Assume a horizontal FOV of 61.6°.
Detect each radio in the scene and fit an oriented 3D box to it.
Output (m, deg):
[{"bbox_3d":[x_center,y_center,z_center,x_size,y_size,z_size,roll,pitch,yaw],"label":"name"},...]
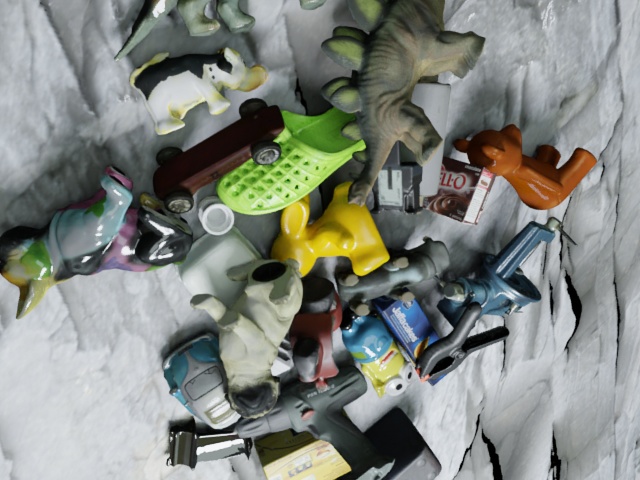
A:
[{"bbox_3d":[0.097,0.423,0.963,0.229,0.131,0.073,-40,114,-5],"label":"radio"}]

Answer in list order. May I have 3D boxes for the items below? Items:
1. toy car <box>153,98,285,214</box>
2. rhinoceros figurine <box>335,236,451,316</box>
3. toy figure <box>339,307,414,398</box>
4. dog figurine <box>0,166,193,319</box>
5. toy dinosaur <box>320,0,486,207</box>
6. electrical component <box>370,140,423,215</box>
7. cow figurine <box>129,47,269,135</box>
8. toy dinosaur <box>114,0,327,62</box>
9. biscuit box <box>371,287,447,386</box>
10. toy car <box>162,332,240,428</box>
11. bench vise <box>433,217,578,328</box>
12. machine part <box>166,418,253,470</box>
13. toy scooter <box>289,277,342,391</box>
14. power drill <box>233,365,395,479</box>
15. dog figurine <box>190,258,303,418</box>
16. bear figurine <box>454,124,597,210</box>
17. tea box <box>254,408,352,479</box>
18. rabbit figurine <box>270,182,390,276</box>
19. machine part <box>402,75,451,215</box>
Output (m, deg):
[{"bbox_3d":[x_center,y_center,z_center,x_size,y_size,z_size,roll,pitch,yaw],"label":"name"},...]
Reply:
[{"bbox_3d":[-0.132,-0.108,0.704,0.202,0.089,0.053,-27,149,13],"label":"toy car"},{"bbox_3d":[0.119,0.056,0.867,0.190,0.112,0.073,-21,97,1],"label":"rhinoceros figurine"},{"bbox_3d":[0.094,0.186,0.917,0.082,0.089,0.180,-36,107,5],"label":"toy figure"},{"bbox_3d":[-0.299,0.020,0.703,0.219,0.109,0.191,-46,119,3],"label":"dog figurine"},{"bbox_3d":[0.113,-0.264,0.719,0.199,0.105,0.471,23,79,-1],"label":"toy dinosaur"},{"bbox_3d":[0.110,-0.097,0.795,0.048,0.075,0.119,-25,112,-58],"label":"electrical component"},{"bbox_3d":[-0.156,-0.211,0.703,0.167,0.068,0.098,-29,109,-11],"label":"cow figurine"},{"bbox_3d":[-0.088,-0.366,0.655,0.405,0.131,0.192,-20,101,-9],"label":"toy dinosaur"},{"bbox_3d":[0.165,0.164,0.945,0.063,0.059,0.202,-37,115,-6],"label":"biscuit box"},{"bbox_3d":[-0.165,0.232,0.821,0.109,0.103,0.161,-30,113,-8],"label":"toy car"},{"bbox_3d":[0.313,0.053,0.920,0.223,0.129,0.240,18,118,-32],"label":"bench vise"},{"bbox_3d":[-0.179,0.334,0.884,0.139,0.039,0.084,5,100,-20],"label":"machine part"},{"bbox_3d":[-0.003,0.157,0.837,0.075,0.184,0.135,-4,131,13],"label":"toy scooter"},{"bbox_3d":[0.002,0.319,0.866,0.232,0.207,0.085,-27,140,-20],"label":"power drill"},{"bbox_3d":[-0.075,0.138,0.757,0.172,0.121,0.190,-27,123,-20],"label":"dog figurine"},{"bbox_3d":[0.330,-0.138,0.883,0.195,0.120,0.132,35,89,-21],"label":"bear figurine"},{"bbox_3d":[-0.018,0.372,0.939,0.170,0.068,0.098,-20,113,-15],"label":"tea box"},{"bbox_3d":[-0.002,-0.002,0.804,0.173,0.122,0.162,-27,113,10],"label":"rabbit figurine"},{"bbox_3d":[0.154,-0.156,0.829,0.079,0.079,0.243,-3,109,-20],"label":"machine part"}]
